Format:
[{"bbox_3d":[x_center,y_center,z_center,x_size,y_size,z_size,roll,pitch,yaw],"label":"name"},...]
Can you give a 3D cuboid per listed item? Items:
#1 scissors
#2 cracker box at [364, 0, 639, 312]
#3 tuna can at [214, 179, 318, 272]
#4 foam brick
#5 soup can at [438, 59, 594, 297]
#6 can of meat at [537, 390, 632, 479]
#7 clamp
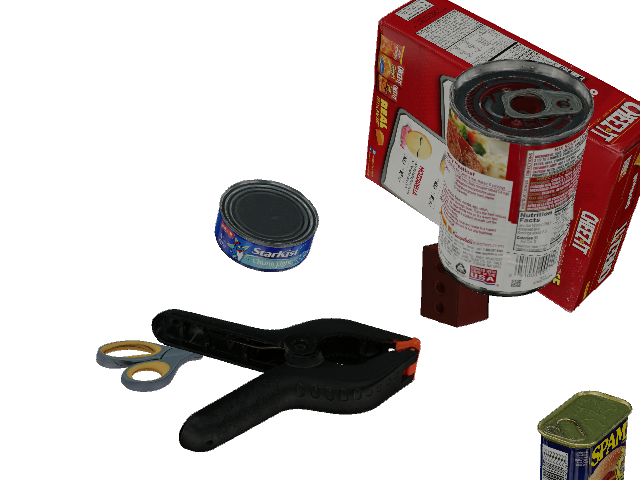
[{"bbox_3d":[-0.140,0.132,1.161,0.201,0.016,0.096,1,26,-21],"label":"scissors"},{"bbox_3d":[0.138,-0.070,0.815,0.214,0.164,0.072,35,54,27],"label":"cracker box"},{"bbox_3d":[-0.047,-0.013,0.911,0.086,0.034,0.086,10,40,-9],"label":"tuna can"},{"bbox_3d":[0.139,0.043,1.096,0.051,0.078,0.053,-14,21,-40],"label":"foam brick"},{"bbox_3d":[0.096,-0.030,0.537,0.068,0.102,0.068,-1,41,0],"label":"soup can"},{"bbox_3d":[0.245,0.200,0.993,0.058,0.084,0.101,14,25,39],"label":"can of meat"},{"bbox_3d":[-0.018,0.085,0.657,0.171,0.039,0.120,1,38,-8],"label":"clamp"}]
